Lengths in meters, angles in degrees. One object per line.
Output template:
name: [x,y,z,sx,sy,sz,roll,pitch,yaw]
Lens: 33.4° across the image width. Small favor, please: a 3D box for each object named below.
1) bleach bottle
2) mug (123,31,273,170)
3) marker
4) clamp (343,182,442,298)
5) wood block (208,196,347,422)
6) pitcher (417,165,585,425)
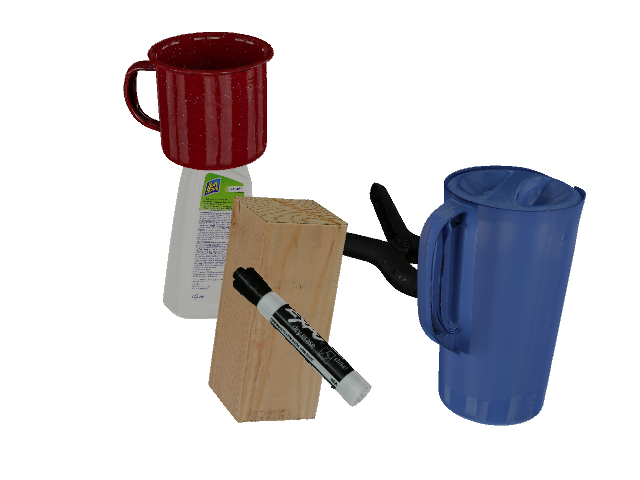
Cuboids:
bleach bottle: [-0.117,-0.037,1.230,0.102,0.251,0.068,-1,20,-35]
mug: [-0.093,-0.106,0.807,0.117,0.081,0.093,6,29,9]
marker: [-0.015,0.061,0.704,0.121,0.020,0.020,43,16,18]
clamp: [0.081,0.015,1.245,0.164,0.036,0.210,-23,52,-39]
wood block: [-0.045,0.068,1.069,0.090,0.206,0.091,2,17,-26]
pitcher: [0.170,0.057,1.048,0.149,0.243,0.145,6,22,8]
